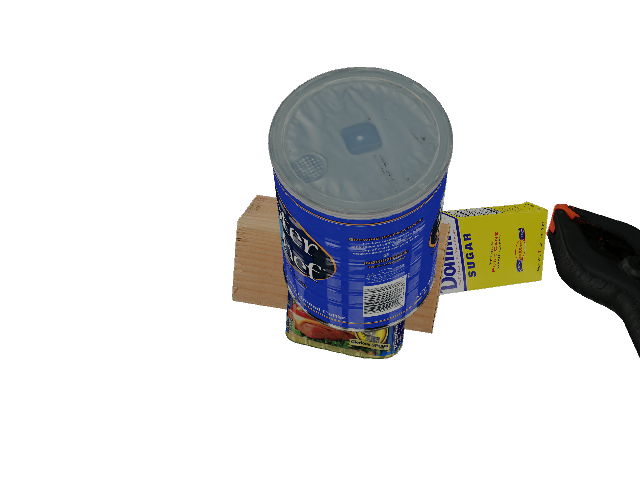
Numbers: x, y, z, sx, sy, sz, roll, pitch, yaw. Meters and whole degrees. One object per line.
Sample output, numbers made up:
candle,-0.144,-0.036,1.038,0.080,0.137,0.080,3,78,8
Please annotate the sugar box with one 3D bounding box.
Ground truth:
sugar box,0.184,0.010,1.258,0.175,0.093,0.048,-8,18,-29

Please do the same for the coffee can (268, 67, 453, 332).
coffee can,0.024,-0.021,0.648,0.103,0.103,0.140,0,-32,2

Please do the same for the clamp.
clamp,0.228,0.031,0.731,0.120,0.039,0.172,-7,43,-29

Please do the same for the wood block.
wood block,0.022,0.023,1.092,0.206,0.091,0.090,9,22,8

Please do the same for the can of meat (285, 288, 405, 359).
can of meat,0.022,0.044,0.867,0.102,0.084,0.057,12,23,19
